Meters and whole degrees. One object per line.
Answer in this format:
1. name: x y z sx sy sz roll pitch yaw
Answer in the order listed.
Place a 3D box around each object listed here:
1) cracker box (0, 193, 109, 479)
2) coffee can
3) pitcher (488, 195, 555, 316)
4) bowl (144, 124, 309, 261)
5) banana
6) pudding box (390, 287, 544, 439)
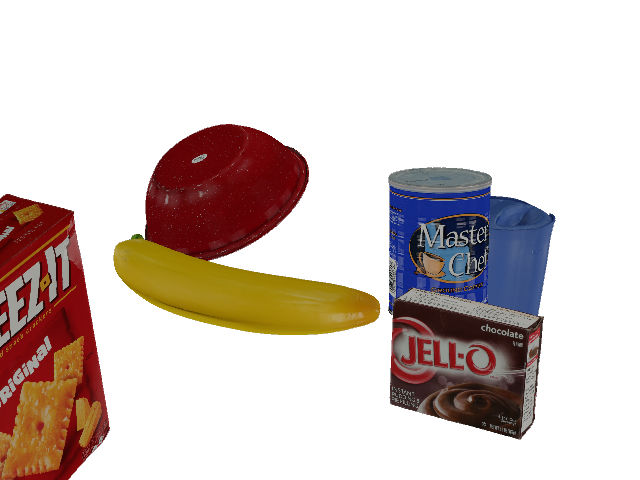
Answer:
1. cracker box: -0.231 0.100 0.766 0.072 0.214 0.164 12 34 20
2. coffee can: 0.120 0.004 1.078 0.103 0.140 0.103 -1 14 0
3. pitcher: 0.201 0.074 1.318 0.149 0.243 0.144 7 20 14
4. bowl: -0.094 -0.053 0.937 0.162 0.055 0.162 -18 36 14
5. banana: -0.062 0.027 0.675 0.198 0.037 0.069 16 33 26
6. pudding box: 0.110 0.092 0.814 0.114 0.090 0.039 10 22 27
